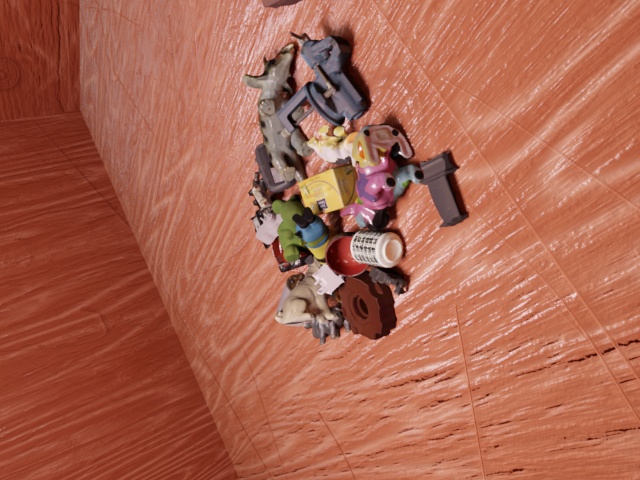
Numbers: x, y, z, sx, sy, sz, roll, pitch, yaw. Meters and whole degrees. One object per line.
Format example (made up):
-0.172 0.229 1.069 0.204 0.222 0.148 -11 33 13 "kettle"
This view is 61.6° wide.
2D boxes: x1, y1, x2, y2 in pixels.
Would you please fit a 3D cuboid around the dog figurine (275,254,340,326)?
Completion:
-0.040 0.124 1.413 0.121 0.172 0.190 -31 62 53 "dog figurine"

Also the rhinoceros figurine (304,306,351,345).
0.012 0.235 1.526 0.190 0.073 0.112 -30 82 59 "rhinoceros figurine"

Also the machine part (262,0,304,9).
-0.079 -0.630 1.185 0.201 0.087 0.201 11 117 56 "machine part"

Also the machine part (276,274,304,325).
-0.083 0.183 1.645 0.079 0.079 0.243 53 146 27 "machine part"

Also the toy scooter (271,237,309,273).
-0.096 0.023 1.583 0.184 0.075 0.135 -20 87 63 "toy scooter"

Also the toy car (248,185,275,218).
-0.164 -0.107 1.572 0.073 0.056 0.201 60 174 8 "toy car"

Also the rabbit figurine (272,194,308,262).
-0.061 -0.053 1.433 0.170 0.121 0.159 85 167 -54 "rabbit figurine"

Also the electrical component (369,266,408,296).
0.156 0.092 1.229 0.102 0.078 0.045 26 104 43 "electrical component"

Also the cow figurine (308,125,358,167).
0.054 -0.203 1.215 0.098 0.068 0.168 47 165 -33 "cow figurine"

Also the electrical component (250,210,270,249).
-0.171 -0.035 1.693 0.119 0.048 0.075 63 149 12 "electrical component"

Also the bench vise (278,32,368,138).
-0.017 -0.324 1.181 0.240 0.129 0.223 -38 97 31 "bench vise"

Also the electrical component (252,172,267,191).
-0.191 -0.161 1.681 0.063 0.021 0.093 46 142 36 "electrical component"

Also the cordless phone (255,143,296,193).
-0.146 -0.203 1.551 0.184 0.089 0.146 -11 98 70 "cordless phone"

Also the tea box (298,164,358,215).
0.024 -0.118 1.317 0.170 0.068 0.098 -15 92 58 "tea box"

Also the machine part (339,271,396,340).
0.115 0.162 1.340 0.180 0.056 0.179 32 131 46 "machine part"

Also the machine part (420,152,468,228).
0.237 -0.093 1.024 0.084 0.039 0.138 -18 90 54 "machine part"

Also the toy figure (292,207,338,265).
-0.006 -0.002 1.343 0.180 0.082 0.089 55 -156 -50 "toy figure"

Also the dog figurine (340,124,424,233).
0.109 -0.122 1.148 0.191 0.108 0.219 64 151 10 "dog figurine"

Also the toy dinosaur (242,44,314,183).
-0.103 -0.287 1.393 0.192 0.131 0.404 -123 21 -54 "toy dinosaur"
